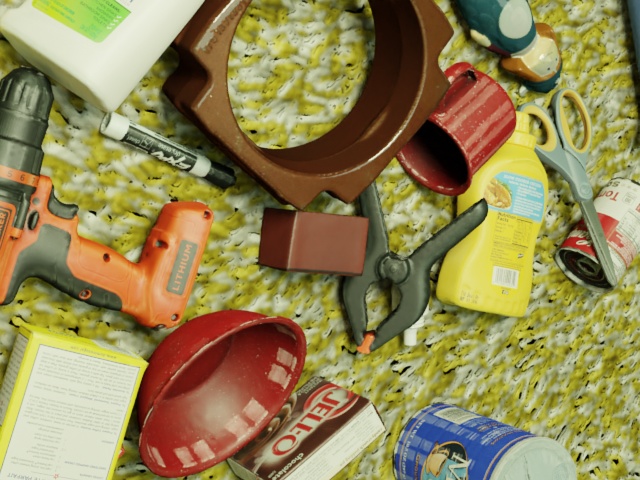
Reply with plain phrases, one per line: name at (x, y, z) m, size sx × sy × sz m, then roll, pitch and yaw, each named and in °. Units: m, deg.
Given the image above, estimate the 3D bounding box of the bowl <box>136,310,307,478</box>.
bowl at (-0.088, 0.110, 0.844) m, size 0.161 × 0.055 × 0.162 m, roll -31°, pitch 144°, yaw -25°

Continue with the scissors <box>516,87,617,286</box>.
scissors at (0.238, -0.055, 1.040) m, size 0.096 × 0.016 × 0.202 m, roll 3°, pitch 74°, yaw -21°

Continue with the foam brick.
foam brick at (-0.006, 0.001, 0.909) m, size 0.078 × 0.053 × 0.051 m, roll 5°, pitch 93°, yaw -33°

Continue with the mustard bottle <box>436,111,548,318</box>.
mustard bottle at (0.170, -0.027, 1.011) m, size 0.096 × 0.058 × 0.191 m, roll 12°, pitch 89°, yaw -33°

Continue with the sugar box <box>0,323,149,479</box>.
sugar box at (-0.197, 0.158, 0.777) m, size 0.093 × 0.048 × 0.176 m, roll 19°, pitch 89°, yaw -28°

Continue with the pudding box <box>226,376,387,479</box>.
pudding box at (-0.013, 0.170, 0.901) m, size 0.113 × 0.090 × 0.039 m, roll -40°, pitch 115°, yaw -21°

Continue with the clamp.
clamp at (0.077, 0.021, 0.941) m, size 0.120 × 0.039 × 0.171 m, roll 12°, pitch 100°, yaw 12°

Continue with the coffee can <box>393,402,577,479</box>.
coffee can at (0.148, 0.214, 0.976) m, size 0.102 × 0.141 × 0.103 m, roll -4°, pitch 98°, yaw -32°

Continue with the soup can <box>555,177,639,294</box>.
soup can at (0.295, -0.005, 1.085) m, size 0.102 × 0.069 × 0.068 m, roll -51°, pitch 118°, yaw -17°

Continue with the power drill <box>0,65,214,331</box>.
power drill at (-0.177, -0.018, 0.799) m, size 0.187 × 0.057 × 0.184 m, roll 18°, pitch 90°, yaw -29°

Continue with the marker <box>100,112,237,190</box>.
marker at (-0.118, -0.069, 0.851) m, size 0.121 × 0.020 × 0.020 m, roll 24°, pitch 83°, yaw -32°

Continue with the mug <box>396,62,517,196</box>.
mug at (0.120, -0.108, 0.947) m, size 0.081 × 0.093 × 0.117 m, roll -44°, pitch 144°, yaw -26°

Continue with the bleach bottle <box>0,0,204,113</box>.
bleach bottle at (-0.114, -0.217, 0.776) m, size 0.250 × 0.103 × 0.068 m, roll -54°, pitch 163°, yaw -10°

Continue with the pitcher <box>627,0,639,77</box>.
pitcher at (0.388, -0.225, 1.084) m, size 0.149 × 0.145 × 0.243 m, roll -34°, pitch 112°, yaw -55°

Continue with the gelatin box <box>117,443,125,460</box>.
gelatin box at (-0.206, 0.166, 0.817) m, size 0.089 × 0.030 × 0.073 m, roll -46°, pitch 115°, yaw -19°
